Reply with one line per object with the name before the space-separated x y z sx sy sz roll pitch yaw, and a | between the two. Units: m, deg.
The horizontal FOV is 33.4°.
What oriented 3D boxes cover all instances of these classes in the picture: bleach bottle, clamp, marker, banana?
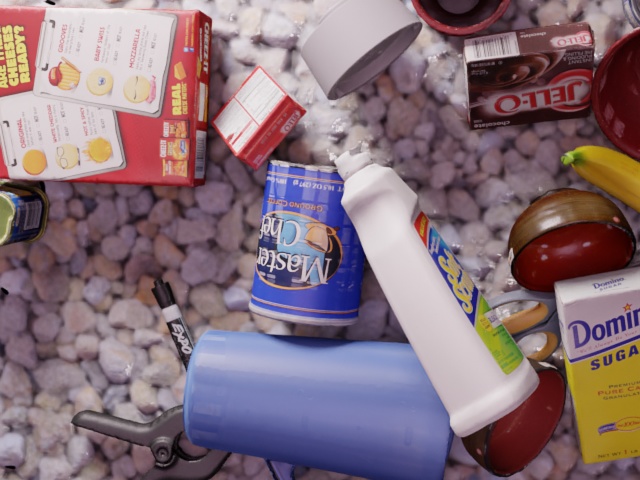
bleach bottle | 0.085 0.033 0.890 0.068 0.102 0.251 -35 82 24
clamp | -0.155 0.219 1.049 0.171 0.039 0.120 -8 95 7
marker | -0.136 0.095 1.047 0.020 0.020 0.121 -23 92 8
banana | 0.298 -0.033 0.965 0.197 0.069 0.037 31 130 -5

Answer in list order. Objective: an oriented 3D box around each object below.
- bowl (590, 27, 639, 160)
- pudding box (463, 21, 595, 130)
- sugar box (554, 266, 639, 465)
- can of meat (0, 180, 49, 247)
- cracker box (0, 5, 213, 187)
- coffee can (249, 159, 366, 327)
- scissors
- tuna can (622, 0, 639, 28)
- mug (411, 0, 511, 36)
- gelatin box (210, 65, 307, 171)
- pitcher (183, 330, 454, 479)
bowl | 0.322 -0.141 0.935 0.162 0.055 0.162 10 135 10
pudding box | 0.186 -0.146 0.956 0.113 0.090 0.039 -4 52 8
sugar box | 0.269 0.114 0.961 0.093 0.048 0.176 -11 116 7
can of meat | -0.325 -0.028 1.025 0.102 0.084 0.057 11 96 5
cracker box | -0.213 -0.135 1.011 0.214 0.072 0.164 2 94 7
coffee can | -0.006 0.001 0.983 0.103 0.102 0.140 8 95 6
scissors | 0.241 0.064 0.978 0.202 0.016 0.096 -15 125 10
tuna can | 0.319 -0.222 0.962 0.086 0.033 0.086 1 95 6
mug | 0.117 -0.235 0.959 0.117 0.081 0.093 43 98 1
gelatin box | -0.057 -0.114 0.988 0.030 0.089 0.073 36 99 -34
pitcher | 0.002 0.160 0.976 0.243 0.149 0.145 6 133 6
